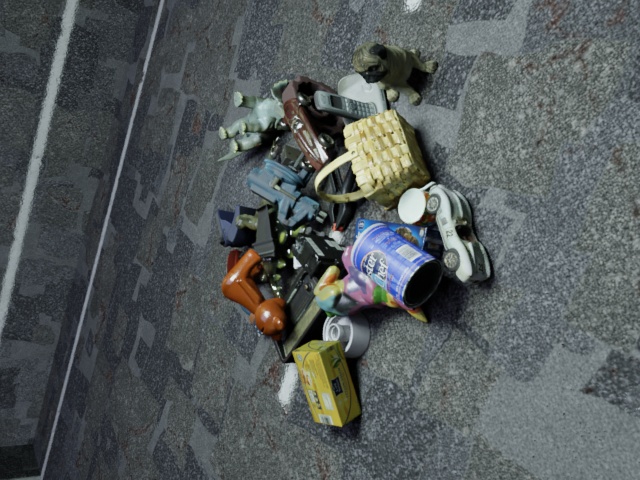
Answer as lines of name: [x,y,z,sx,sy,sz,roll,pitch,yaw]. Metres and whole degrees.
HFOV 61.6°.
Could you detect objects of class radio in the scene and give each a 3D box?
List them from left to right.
radio: [-0.034,0.177,1.292,0.229,0.073,0.131,-56,44,26]

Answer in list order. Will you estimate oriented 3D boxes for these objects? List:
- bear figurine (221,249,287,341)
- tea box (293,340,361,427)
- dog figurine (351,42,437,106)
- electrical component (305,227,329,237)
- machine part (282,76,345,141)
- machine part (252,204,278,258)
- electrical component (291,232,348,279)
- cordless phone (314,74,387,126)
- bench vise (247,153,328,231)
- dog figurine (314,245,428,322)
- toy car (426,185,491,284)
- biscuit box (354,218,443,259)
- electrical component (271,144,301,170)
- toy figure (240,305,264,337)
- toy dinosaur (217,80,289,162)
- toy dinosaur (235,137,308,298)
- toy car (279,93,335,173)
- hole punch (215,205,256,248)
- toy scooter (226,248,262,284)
bear figurine: [-0.138,0.138,1.294,0.196,0.132,0.120,35,152,13]
tea box: [0.015,0.307,1.163,0.098,0.068,0.169,-10,97,49]
dog figurine: [0.124,-0.374,1.132,0.173,0.190,0.121,29,105,51]
electrical component: [-0.003,-0.004,1.304,0.063,0.094,0.021,21,74,17]
machine part: [-0.011,-0.314,1.305,0.056,0.179,0.179,-40,53,43]
machine part: [-0.139,-0.021,1.351,0.084,0.039,0.139,-13,73,45]
electrical component: [0.015,0.042,1.215,0.058,0.134,0.115,-61,40,23]
cordless phone: [0.057,-0.320,1.208,0.089,0.184,0.146,-33,58,47]
bench vise: [-0.050,-0.151,1.308,0.224,0.128,0.240,29,83,19]
dog figurine: [0.113,0.113,1.090,0.191,0.108,0.219,-51,46,-3]
toy car: [0.253,-0.015,0.985,0.056,0.073,0.202,-38,54,44]
biscuit box: [0.157,-0.004,1.109,0.203,0.063,0.059,10,89,51]
electrical component: [-0.077,-0.214,1.421,0.045,0.102,0.078,-52,36,36]
toy figure: [-0.177,0.196,1.477,0.058,0.064,0.155,-35,52,-6]
toy dinosaur: [-0.167,-0.326,1.523,0.405,0.192,0.131,-25,78,63]
toy dinosaur: [-0.125,-0.052,1.441,0.199,0.105,0.471,-28,62,34]
toy car: [-0.034,-0.233,1.162,0.089,0.053,0.202,-45,52,30]
hole punch: [-0.230,-0.039,1.547,0.092,0.142,0.115,-16,80,21]
toy scooter: [-0.222,0.075,1.550,0.184,0.075,0.135,-32,57,48]
